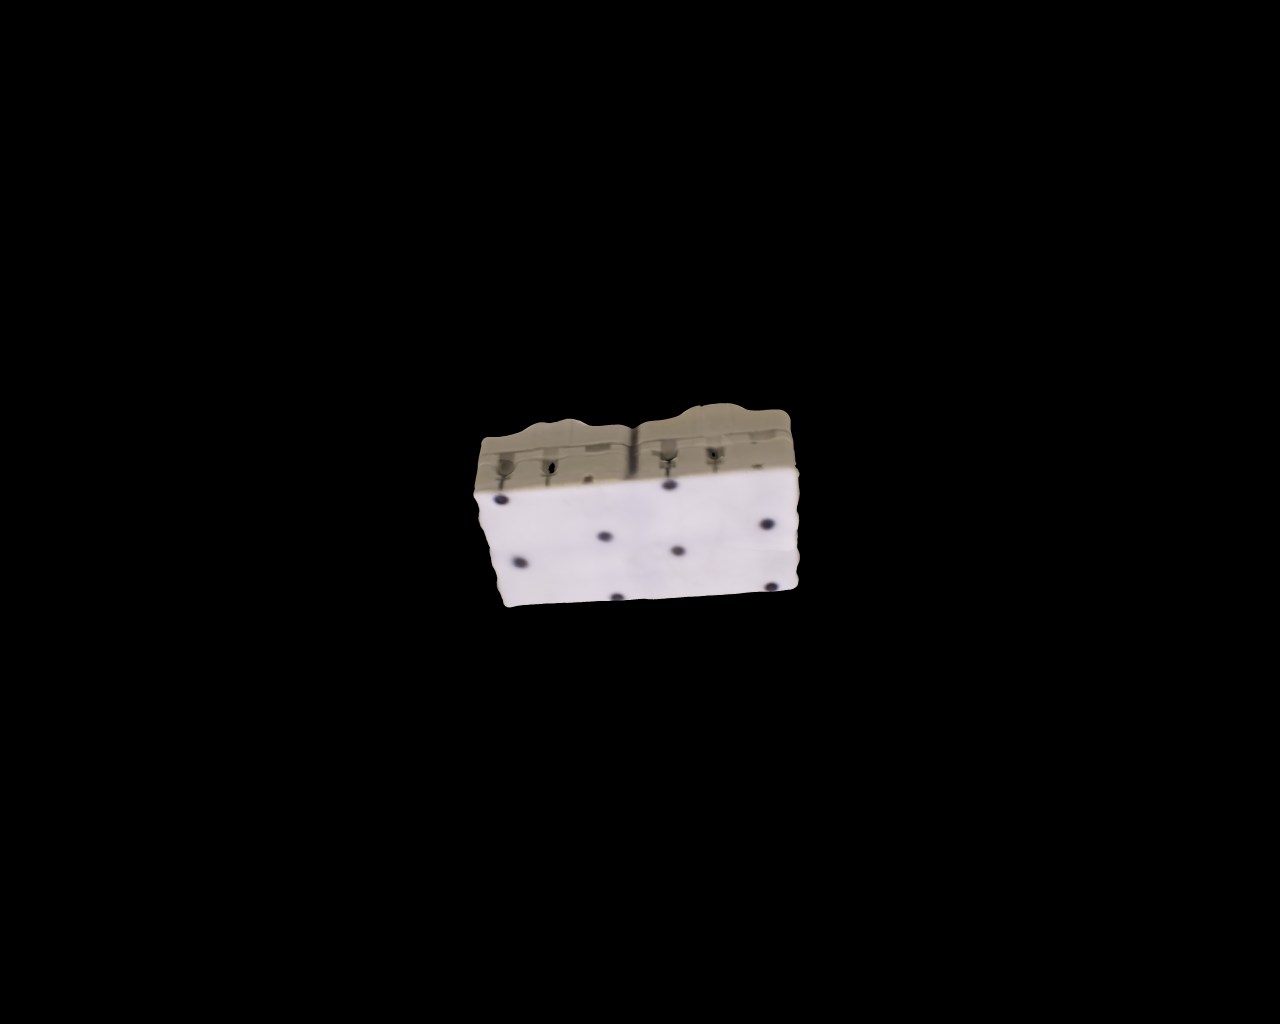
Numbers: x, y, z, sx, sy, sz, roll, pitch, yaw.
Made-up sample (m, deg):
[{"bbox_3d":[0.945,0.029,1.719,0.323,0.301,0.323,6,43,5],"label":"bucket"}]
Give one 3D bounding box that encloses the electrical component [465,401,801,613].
[{"bbox_3d":[0.001,-0.003,0.650,0.186,0.105,0.060,-4,44,4],"label":"electrical component"}]
